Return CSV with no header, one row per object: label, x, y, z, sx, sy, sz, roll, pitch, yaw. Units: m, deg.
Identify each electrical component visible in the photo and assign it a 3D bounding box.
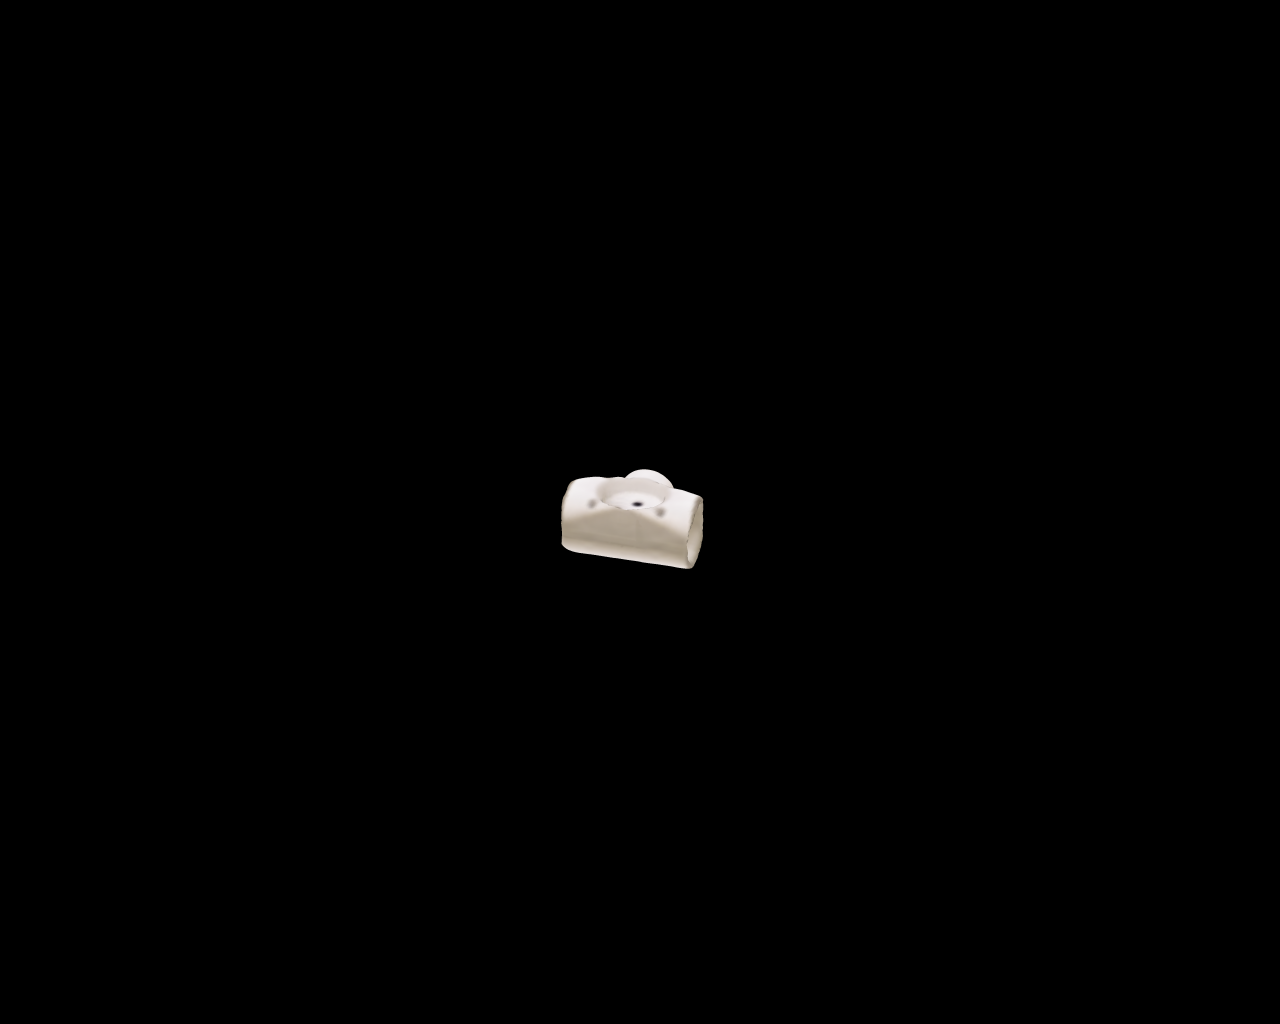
electrical component,0.001,-0.003,0.650,0.077,0.044,0.079,8,32,14
